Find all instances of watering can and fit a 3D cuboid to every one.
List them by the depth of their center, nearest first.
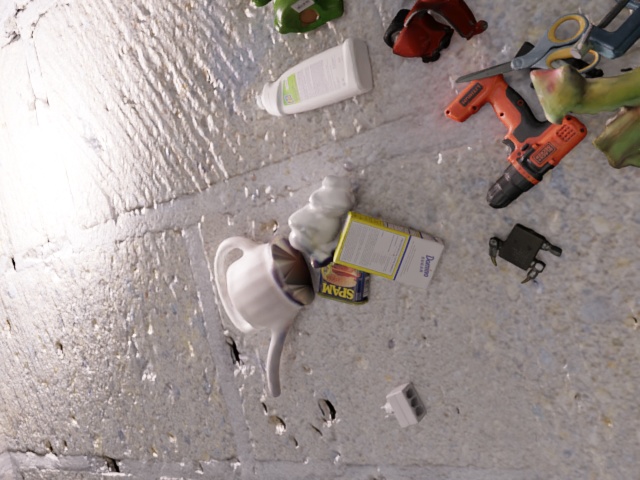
[{"bbox_3d":[-0.101,0.139,1.078,0.221,0.350,0.104,-32,-10,30],"label":"watering can"}]

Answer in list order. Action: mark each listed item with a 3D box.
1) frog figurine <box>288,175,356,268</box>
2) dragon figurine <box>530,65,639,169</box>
[{"bbox_3d":[0.003,-0.049,0.967,0.138,0.156,0.124,-19,31,-24],"label":"frog figurine"},{"bbox_3d":[0.475,-0.175,0.661,0.410,0.125,0.238,11,-30,-8],"label":"dragon figurine"}]
